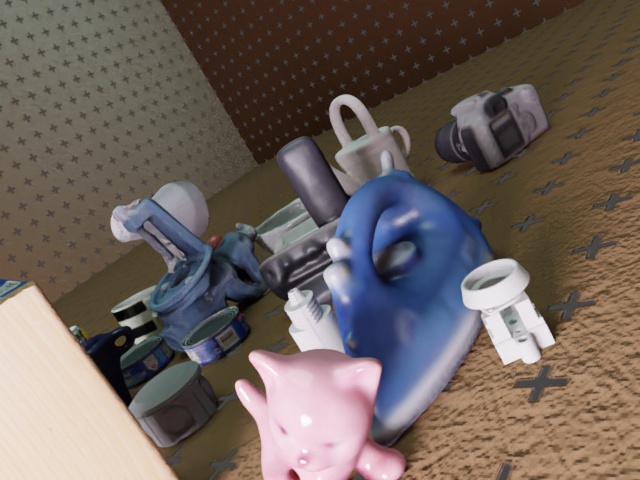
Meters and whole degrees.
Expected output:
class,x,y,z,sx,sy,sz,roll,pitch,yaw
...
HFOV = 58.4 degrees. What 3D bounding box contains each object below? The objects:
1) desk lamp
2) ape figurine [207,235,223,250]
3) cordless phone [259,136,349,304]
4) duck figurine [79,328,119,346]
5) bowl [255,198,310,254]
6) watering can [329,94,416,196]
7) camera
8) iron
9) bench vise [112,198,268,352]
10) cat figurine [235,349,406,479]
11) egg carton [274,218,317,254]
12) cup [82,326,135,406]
class,x,y,z,sx,sy,sz,roll,pitch,yaw
desk lamp,-0.284,0.011,1.088,0.117,0.214,0.204,-20,17,37
ape figurine,-0.170,0.033,1.029,0.076,0.092,0.078,-26,14,19
cordless phone,-0.021,-0.018,0.684,0.147,0.185,0.094,-30,13,2
duck figurine,-0.393,0.185,0.960,0.104,0.086,0.077,-26,14,17
bowl,-0.026,-0.020,0.947,0.167,0.075,0.167,-29,13,8
watering can,0.070,-0.138,0.914,0.100,0.194,0.173,-17,19,44
camera,0.245,-0.174,0.874,0.143,0.101,0.136,-36,14,-23
iron,0.056,0.022,0.464,0.118,0.141,0.259,-22,15,30
bench vise,-0.189,0.022,0.826,0.121,0.220,0.208,-22,16,31
cat figurine,-0.008,0.106,0.344,0.067,0.118,0.127,-40,16,-35
egg carton,0.007,0.003,0.802,0.150,0.069,0.107,-32,13,-7
cup,-0.270,0.172,0.719,0.118,0.095,0.091,-36,14,-21
